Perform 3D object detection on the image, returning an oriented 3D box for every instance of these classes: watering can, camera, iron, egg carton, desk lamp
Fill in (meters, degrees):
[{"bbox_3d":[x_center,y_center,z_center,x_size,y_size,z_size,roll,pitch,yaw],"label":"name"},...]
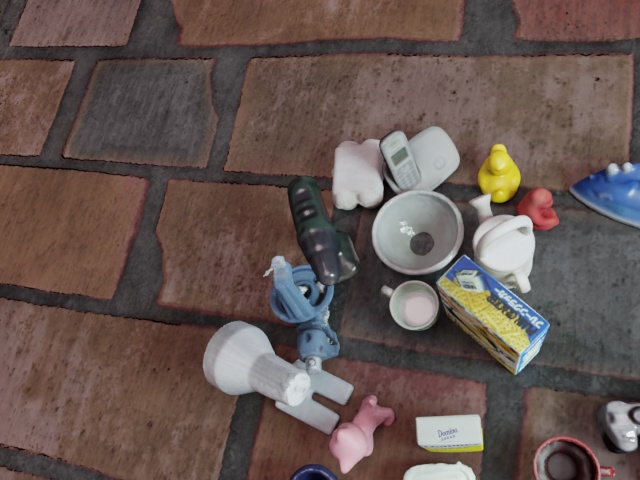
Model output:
[{"bbox_3d":[0.302,0.004,0.961,0.101,0.194,0.172,-44,64,-3],"label":"watering can"},{"bbox_3d":[0.499,0.304,0.841,0.143,0.101,0.137,-8,68,14],"label":"camera"},{"bbox_3d":[0.557,-0.091,0.950,0.257,0.142,0.119,10,73,20],"label":"iron"},{"bbox_3d":[0.077,-0.131,1.147,0.107,0.069,0.150,-2,69,16],"label":"egg carton"},{"bbox_3d":[-0.069,0.234,0.973,0.202,0.214,0.118,21,77,22],"label":"desk lamp"}]

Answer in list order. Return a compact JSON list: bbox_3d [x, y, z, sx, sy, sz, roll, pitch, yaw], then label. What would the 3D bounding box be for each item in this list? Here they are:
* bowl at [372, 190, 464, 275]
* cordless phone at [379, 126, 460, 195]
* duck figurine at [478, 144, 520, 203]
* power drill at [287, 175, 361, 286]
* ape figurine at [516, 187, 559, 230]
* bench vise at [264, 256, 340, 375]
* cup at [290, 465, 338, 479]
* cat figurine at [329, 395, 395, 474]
[{"bbox_3d":[0.184,-0.005,1.065,0.167,0.075,0.167,-6,69,15],"label":"bowl"},{"bbox_3d":[0.180,-0.163,1.065,0.147,0.185,0.094,-41,64,-1],"label":"cordless phone"},{"bbox_3d":[0.332,-0.128,1.061,0.077,0.086,0.104,-1,70,16],"label":"duck figurine"},{"bbox_3d":[0.010,0.004,1.039,0.075,0.209,0.229,-24,65,7],"label":"power drill"},{"bbox_3d":[0.388,-0.062,1.016,0.076,0.092,0.078,4,71,18],"label":"ape figurine"},{"bbox_3d":[-0.022,0.118,0.999,0.121,0.220,0.207,-31,64,4],"label":"bench vise"},{"bbox_3d":[-0.011,0.428,0.948,0.118,0.095,0.091,-35,64,2],"label":"cup"},{"bbox_3d":[0.062,0.320,0.955,0.067,0.118,0.128,30,81,24],"label":"cat figurine"}]
